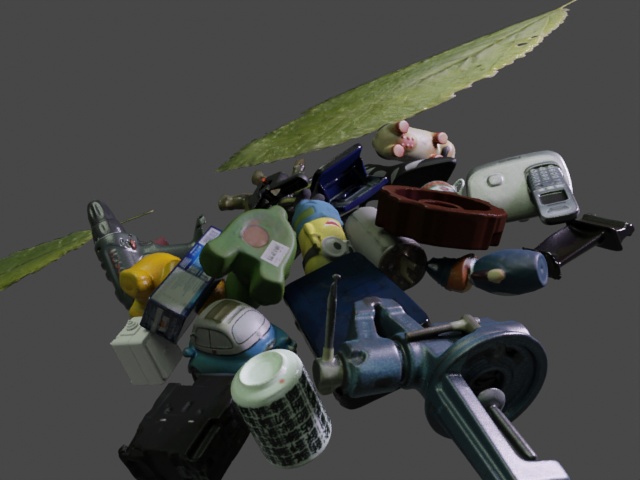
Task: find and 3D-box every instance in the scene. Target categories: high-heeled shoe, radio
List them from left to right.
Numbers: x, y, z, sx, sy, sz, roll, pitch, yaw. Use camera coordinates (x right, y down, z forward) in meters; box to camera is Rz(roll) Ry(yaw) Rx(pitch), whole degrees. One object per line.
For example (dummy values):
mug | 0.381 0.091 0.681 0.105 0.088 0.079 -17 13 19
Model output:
radio | 0.042 0.103 0.677 0.131 0.073 0.230 -26 23 -8
high-heeled shoe | 0.155 -0.127 1.019 0.249 0.086 0.145 -24 36 36

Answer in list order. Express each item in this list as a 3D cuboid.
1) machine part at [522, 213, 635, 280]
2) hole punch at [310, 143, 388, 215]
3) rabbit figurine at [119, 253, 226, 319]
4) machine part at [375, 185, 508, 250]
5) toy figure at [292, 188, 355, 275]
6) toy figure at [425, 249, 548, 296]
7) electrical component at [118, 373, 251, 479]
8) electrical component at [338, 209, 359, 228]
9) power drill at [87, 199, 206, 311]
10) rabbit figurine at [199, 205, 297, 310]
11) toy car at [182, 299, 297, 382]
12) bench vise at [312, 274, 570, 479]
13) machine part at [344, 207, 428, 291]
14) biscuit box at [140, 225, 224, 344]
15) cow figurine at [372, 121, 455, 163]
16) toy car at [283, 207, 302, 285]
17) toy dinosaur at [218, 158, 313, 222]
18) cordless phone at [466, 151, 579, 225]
machine part | 0.331 0.004 0.695 0.139 0.039 0.084 -26 31 -16
hole punch | 0.049 -0.096 0.969 0.142 0.092 0.115 -39 -7 -17
rabbit figurine | -0.218 0.086 0.901 0.173 0.121 0.162 10 27 26
machine part | 0.164 -0.032 0.745 0.179 0.056 0.179 7 14 -2
toy figure | 0.001 -0.002 0.864 0.082 0.089 0.180 -3 41 -21
toy figure | 0.207 0.042 0.689 0.155 0.064 0.058 -6 66 39
electrical component | -0.142 0.210 0.613 0.115 0.058 0.134 -6 29 25
electrical component | 0.054 -0.034 0.982 0.078 0.045 0.102 -29 25 -15
power drill | -0.314 0.008 1.017 0.207 0.232 0.086 -11 -19 -26
rabbit figurine | -0.103 0.032 0.777 0.121 0.170 0.159 20 51 -4
toy car | -0.115 0.131 0.704 0.162 0.102 0.109 0 32 42
bench vise | 0.115 0.132 0.454 0.223 0.128 0.241 8 24 -24
machine part | 0.095 0.009 0.821 0.079 0.079 0.243 -24 24 -7
biscuit box | -0.186 0.059 0.799 0.059 0.062 0.203 28 35 0
cow figurine | 0.192 -0.183 1.078 0.195 0.085 0.127 6 6 -30
toy car | -0.055 0.009 0.918 0.053 0.089 0.202 -22 15 47
toy dinosaur | -0.103 -0.054 1.083 0.199 0.104 0.471 -4 33 26
cordless phone | 0.289 -0.053 0.771 0.147 0.088 0.184 -12 22 18
